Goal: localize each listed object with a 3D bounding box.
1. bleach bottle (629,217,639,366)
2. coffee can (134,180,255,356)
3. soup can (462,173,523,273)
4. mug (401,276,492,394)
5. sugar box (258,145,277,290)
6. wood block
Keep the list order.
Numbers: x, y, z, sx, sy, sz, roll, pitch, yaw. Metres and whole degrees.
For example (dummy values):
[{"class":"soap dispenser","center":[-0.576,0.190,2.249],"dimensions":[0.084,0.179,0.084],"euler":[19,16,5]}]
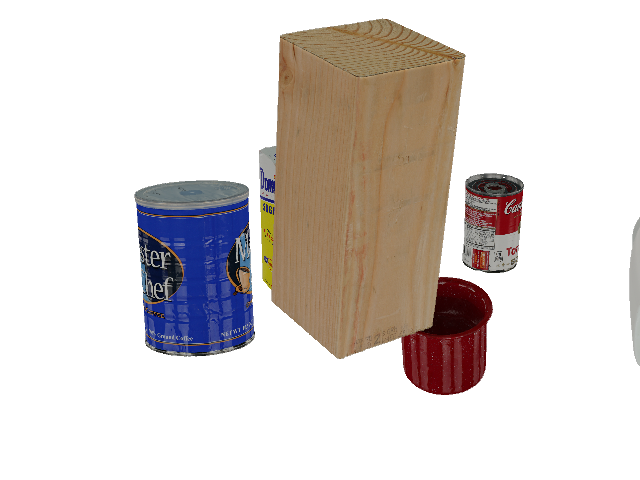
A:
[{"class":"bleach bottle","center":[0.275,0.022,0.766],"dimensions":[0.103,0.068,0.250],"euler":[6,20,15]},{"class":"coffee can","center":[-0.114,0.023,0.974],"dimensions":[0.103,0.140,0.103],"euler":[-2,14,0]},{"class":"soup can","center":[0.203,-0.020,1.266],"dimensions":[0.068,0.102,0.068],"euler":[0,24,0]},{"class":"mug","center":[0.124,0.088,1.046],"dimensions":[0.093,0.081,0.117],"euler":[7,37,17]},{"class":"sugar box","center":[-0.040,-0.017,1.274],"dimensions":[0.048,0.176,0.093],"euler":[-12,26,-20]},{"class":"wood block","center":[0.028,-0.036,0.736],"dimensions":[0.090,0.206,0.091],"euler":[-16,34,-30]}]
